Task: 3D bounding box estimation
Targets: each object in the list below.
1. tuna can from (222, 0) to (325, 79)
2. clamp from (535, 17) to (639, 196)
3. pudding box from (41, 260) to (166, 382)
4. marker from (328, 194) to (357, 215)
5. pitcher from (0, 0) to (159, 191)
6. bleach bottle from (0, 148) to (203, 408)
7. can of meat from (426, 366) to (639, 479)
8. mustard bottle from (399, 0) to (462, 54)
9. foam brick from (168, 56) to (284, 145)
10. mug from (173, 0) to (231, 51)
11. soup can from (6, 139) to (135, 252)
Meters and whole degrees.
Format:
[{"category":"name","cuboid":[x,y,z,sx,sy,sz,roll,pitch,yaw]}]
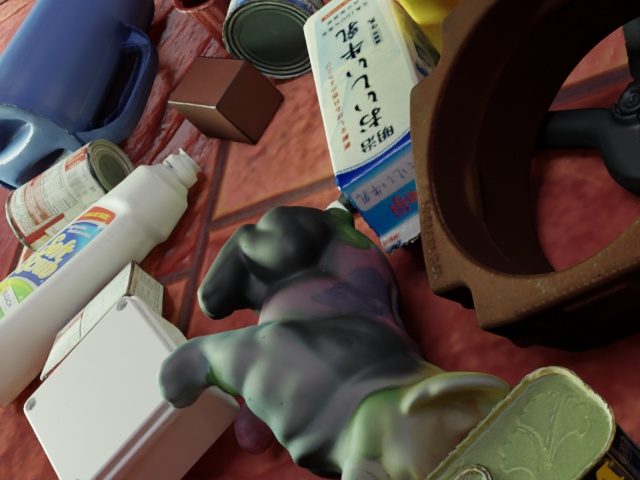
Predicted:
[{"category":"tuna can","cuboid":[-0.035,-0.175,0.879,0.086,0.086,0.033,-18,44,32]},{"category":"clamp","cuboid":[0.178,-0.068,0.618,0.120,0.039,0.171,-48,35,20]},{"category":"pudding box","cuboid":[-0.157,0.067,0.789,0.090,0.039,0.113,-44,15,3]},{"category":"marker","cuboid":[-0.005,0.001,0.748,0.121,0.020,0.020,-47,37,0]},{"category":"pitcher","cuboid":[-0.237,-0.167,1.044,0.145,0.149,0.242,128,162,-52]},{"category":"bleach bottle","cuboid":[-0.197,0.020,0.883,0.251,0.068,0.103,-45,28,-3]},{"category":"can of meat","cuboid":[0.103,0.121,0.483,0.102,0.083,0.057,-46,38,1]},{"category":"mustard bottle","cuboid":[0.068,-0.191,0.706,0.058,0.191,0.096,-19,45,31]},{"category":"foam brick","cuboid":[-0.079,-0.119,0.899,0.078,0.053,0.051,16,69,49]},{"category":"mug","cuboid":[-0.061,-0.209,0.937,0.117,0.081,0.093,12,65,49]},{"category":"soup can","cuboid":[-0.219,-0.038,0.949,0.102,0.068,0.068,-28,41,23]}]
